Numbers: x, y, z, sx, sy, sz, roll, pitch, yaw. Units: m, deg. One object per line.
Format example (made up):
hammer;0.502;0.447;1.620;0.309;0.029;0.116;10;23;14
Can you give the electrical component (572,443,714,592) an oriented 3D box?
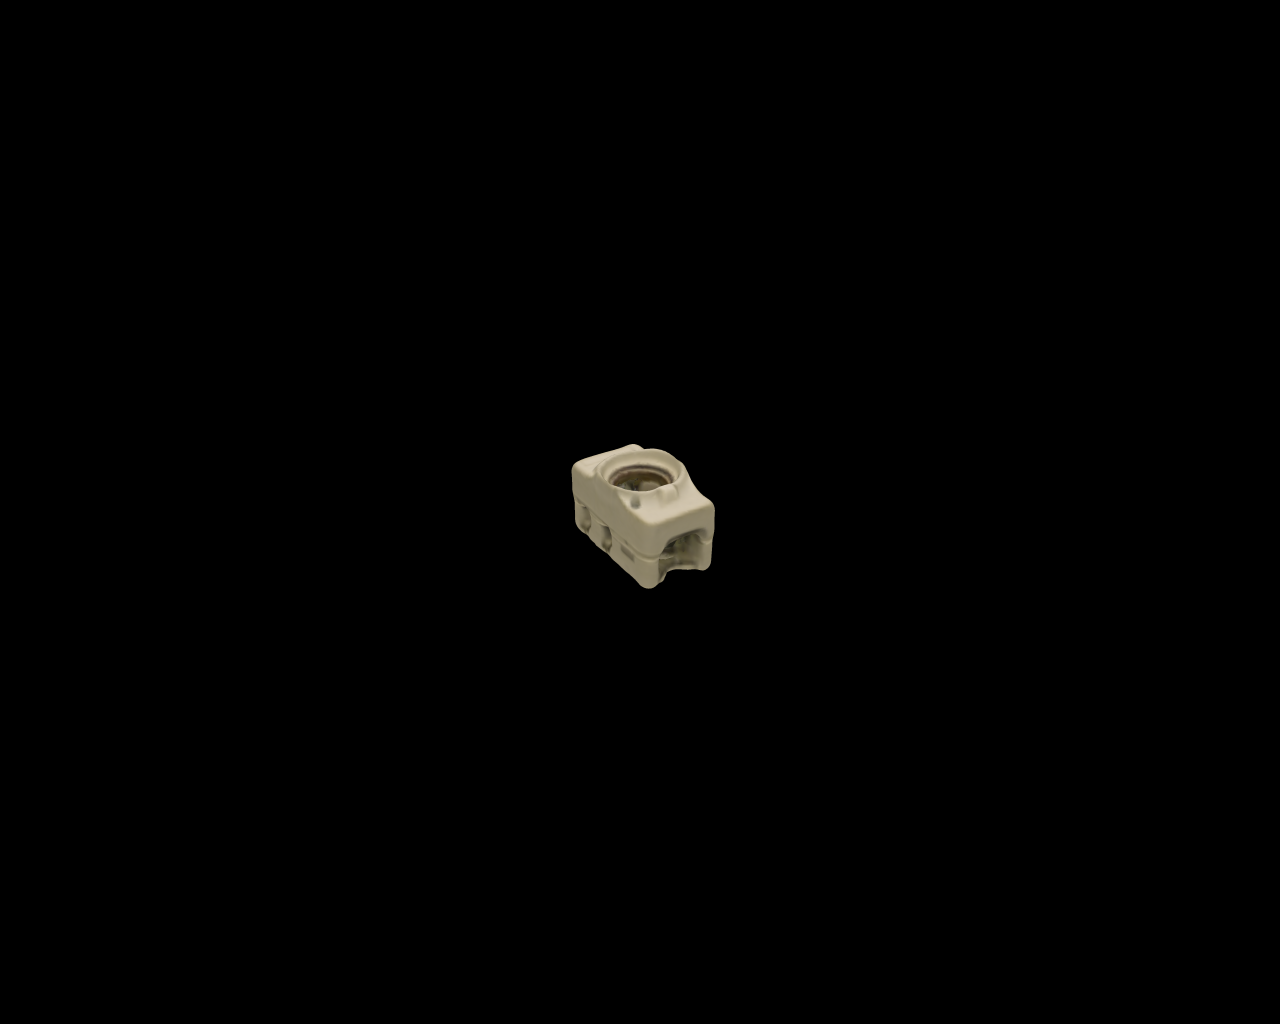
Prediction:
electrical component;0.001;-0.003;0.650;0.050;0.055;0.089;-18;36;-27
